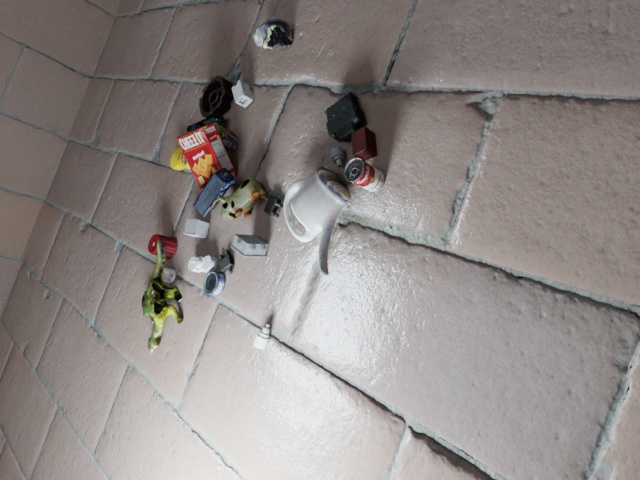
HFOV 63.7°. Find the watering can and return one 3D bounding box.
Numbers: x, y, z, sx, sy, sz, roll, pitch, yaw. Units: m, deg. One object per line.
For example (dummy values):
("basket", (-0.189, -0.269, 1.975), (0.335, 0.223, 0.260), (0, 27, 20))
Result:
("watering can", (0.005, -0.075, 1.493), (0.103, 0.222, 0.355), (24, 25, -44))

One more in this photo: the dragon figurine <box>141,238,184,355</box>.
("dragon figurine", (-0.628, 0.218, 1.945), (0.122, 0.415, 0.240), (6, -21, -43))

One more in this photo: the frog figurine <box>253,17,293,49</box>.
("frog figurine", (-0.189, -0.779, 1.934), (0.138, 0.120, 0.162), (-31, 39, -8))
